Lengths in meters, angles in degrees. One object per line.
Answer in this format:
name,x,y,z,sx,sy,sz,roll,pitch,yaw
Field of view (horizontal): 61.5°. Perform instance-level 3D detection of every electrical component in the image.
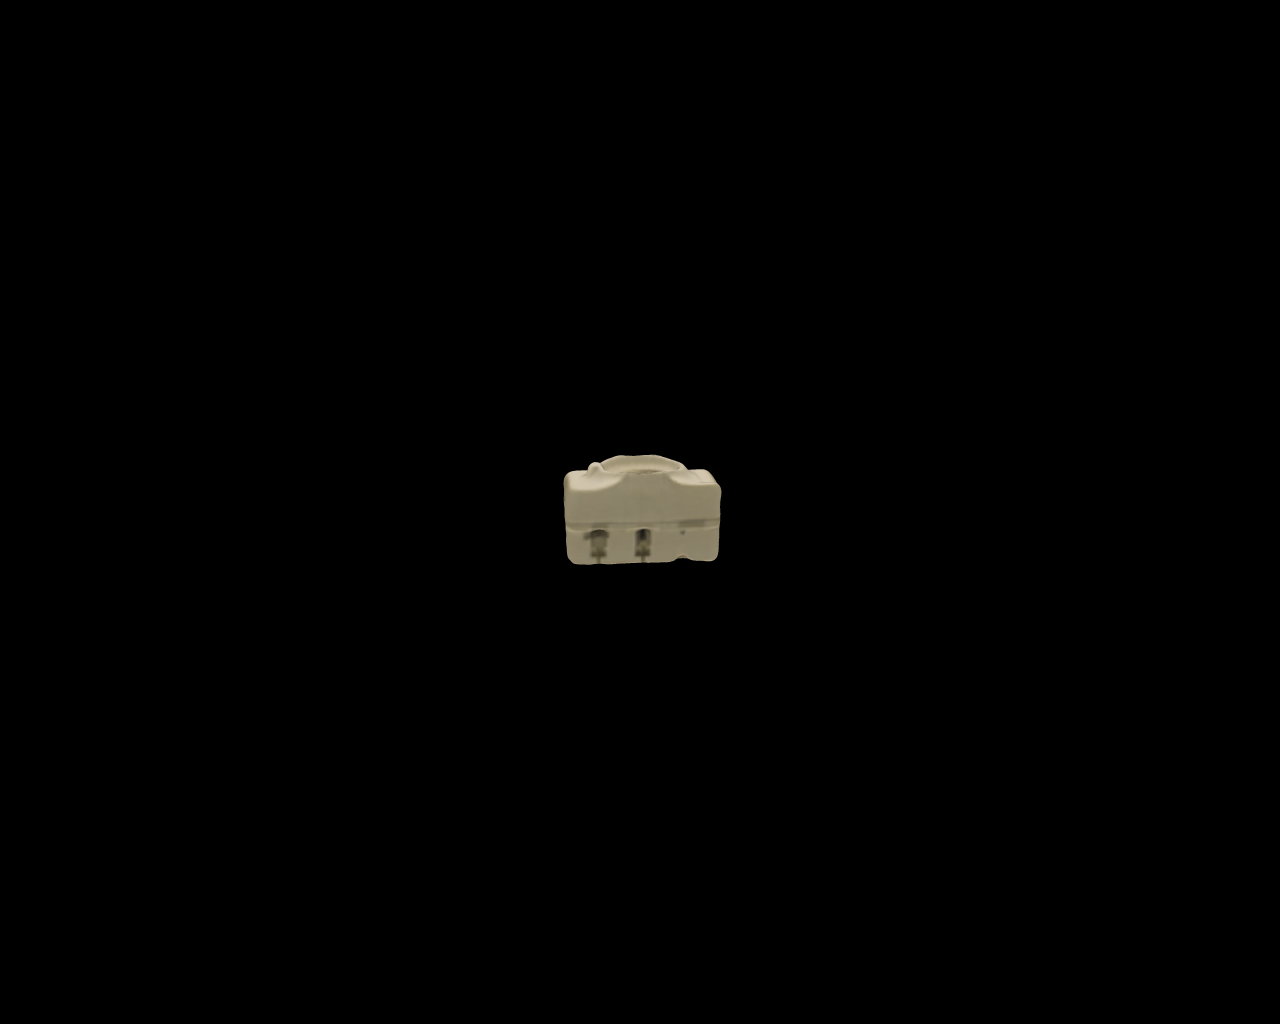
electrical component,0.001,-0.003,0.650,0.089,0.055,0.050,-1,16,-5
